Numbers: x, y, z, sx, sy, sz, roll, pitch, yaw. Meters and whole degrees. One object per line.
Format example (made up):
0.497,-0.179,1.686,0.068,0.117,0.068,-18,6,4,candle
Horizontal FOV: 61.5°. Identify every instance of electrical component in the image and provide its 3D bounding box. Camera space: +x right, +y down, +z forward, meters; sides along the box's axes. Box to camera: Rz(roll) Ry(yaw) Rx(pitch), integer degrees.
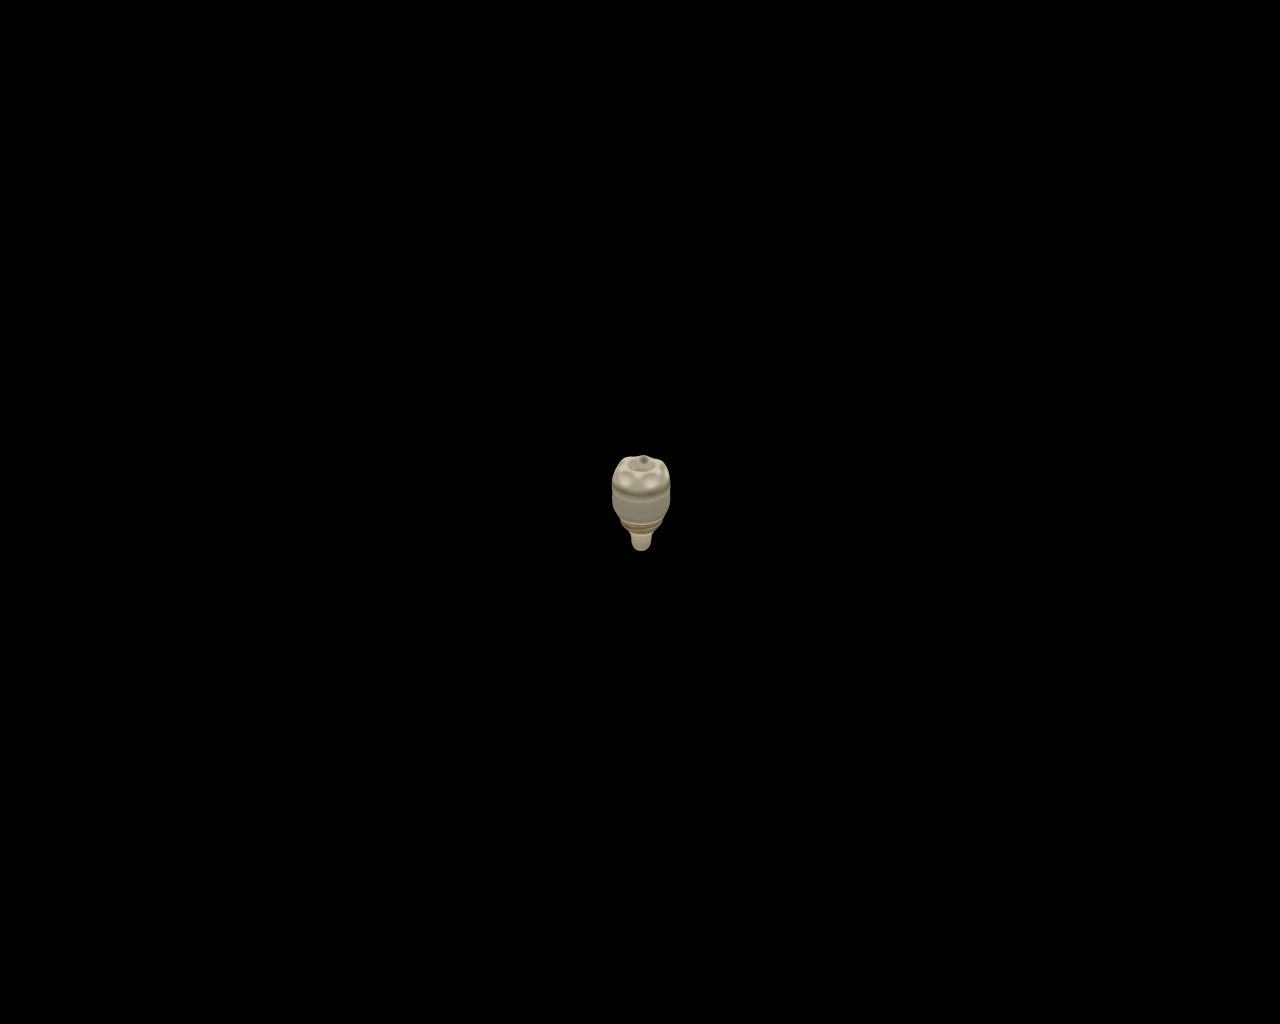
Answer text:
0.001,-0.003,0.650,0.035,0.061,0.035,0,32,0,electrical component
